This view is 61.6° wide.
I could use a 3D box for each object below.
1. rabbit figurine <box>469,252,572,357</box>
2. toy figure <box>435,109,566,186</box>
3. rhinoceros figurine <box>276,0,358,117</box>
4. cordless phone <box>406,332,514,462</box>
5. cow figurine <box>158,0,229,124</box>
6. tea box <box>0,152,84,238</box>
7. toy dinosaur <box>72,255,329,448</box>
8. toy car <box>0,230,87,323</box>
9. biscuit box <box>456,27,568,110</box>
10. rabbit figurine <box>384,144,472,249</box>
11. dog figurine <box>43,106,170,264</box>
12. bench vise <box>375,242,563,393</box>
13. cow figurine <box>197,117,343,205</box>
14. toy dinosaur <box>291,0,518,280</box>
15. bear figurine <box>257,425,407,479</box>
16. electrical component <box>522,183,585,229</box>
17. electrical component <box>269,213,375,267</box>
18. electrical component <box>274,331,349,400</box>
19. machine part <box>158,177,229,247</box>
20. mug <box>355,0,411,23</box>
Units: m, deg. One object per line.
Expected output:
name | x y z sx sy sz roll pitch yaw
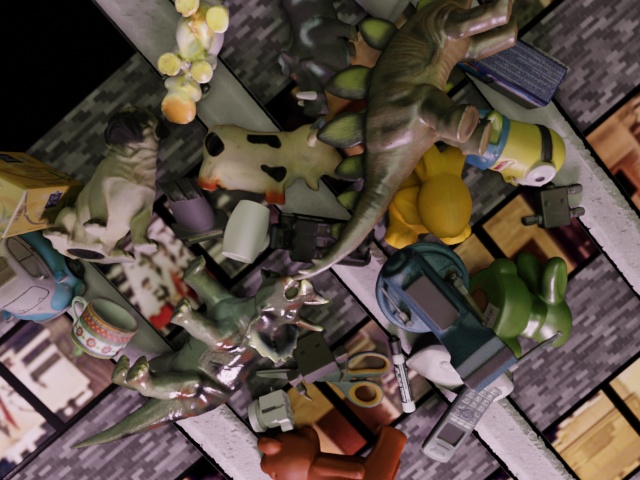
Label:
rabbit figurine | 0.297 0.096 0.787 0.170 0.121 0.159 17 89 -24
toy figure | 0.256 -0.136 0.753 0.180 0.082 0.089 22 97 -4
rhinoceros figurine | -0.006 -0.263 0.719 0.112 0.073 0.190 -9 96 -1
cordless phone | 0.180 0.230 0.797 0.146 0.089 0.184 29 99 -7
cow figurine | -0.169 -0.241 0.712 0.068 0.098 0.167 19 115 -12
tea box | -0.384 -0.062 0.674 0.098 0.170 0.068 28 96 -8
toy dinosaur | -0.156 0.169 0.751 0.192 0.131 0.404 34 105 -21
toy car | -0.403 0.040 0.722 0.109 0.103 0.161 -34 100 0
biscuit box | 0.234 -0.257 0.744 0.203 0.059 0.062 28 96 -8
rabbit figurine | 0.159 -0.057 0.711 0.122 0.173 0.162 6 102 -1
dog figurine | -0.286 -0.074 0.732 0.172 0.121 0.190 -11 65 26
bench vise | 0.157 0.082 0.695 0.223 0.241 0.129 34 100 -13
cow figurine | -0.062 -0.114 0.735 0.195 0.085 0.127 10 101 -3
toy dinosaur | 0.104 -0.155 0.646 0.199 0.105 0.471 15 76 32
bear figurine | 0.013 0.321 0.795 0.196 0.132 0.120 18 135 22
electrical component | 0.345 -0.051 0.798 0.094 0.021 0.063 -11 98 -1
electrical component | -0.002 -0.002 0.735 0.134 0.115 0.058 6 94 -6
electrical component | -0.008 0.181 0.785 0.102 0.078 0.045 -30 137 -9
machine part | -0.167 -0.035 0.719 0.084 0.138 0.039 -12 63 1
mug | 0.079 -0.358 0.711 0.107 0.081 0.109 35 99 1
